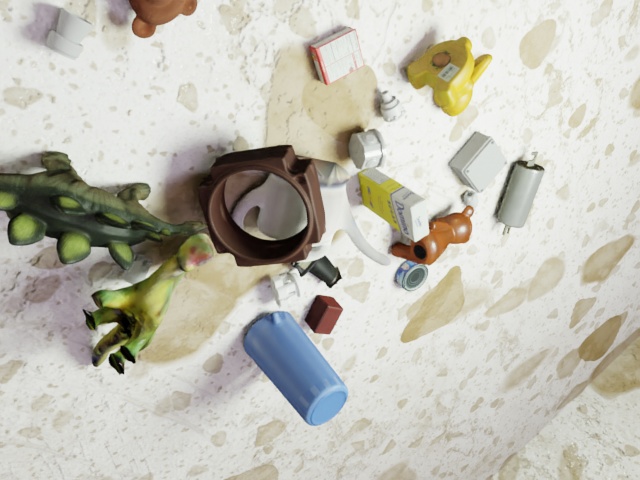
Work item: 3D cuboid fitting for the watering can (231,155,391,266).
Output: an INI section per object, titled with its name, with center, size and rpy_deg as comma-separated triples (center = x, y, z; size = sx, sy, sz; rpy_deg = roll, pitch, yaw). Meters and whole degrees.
[watering can]
center = 0.003, -0.051, 1.020
size = 0.347, 0.106, 0.220
rpy_deg = 8, 116, -16

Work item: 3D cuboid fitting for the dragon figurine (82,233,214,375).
[dragon figurine]
center = -0.281, 0.098, 0.896
size = 0.122, 0.404, 0.247
rpy_deg = 49, 53, -5
